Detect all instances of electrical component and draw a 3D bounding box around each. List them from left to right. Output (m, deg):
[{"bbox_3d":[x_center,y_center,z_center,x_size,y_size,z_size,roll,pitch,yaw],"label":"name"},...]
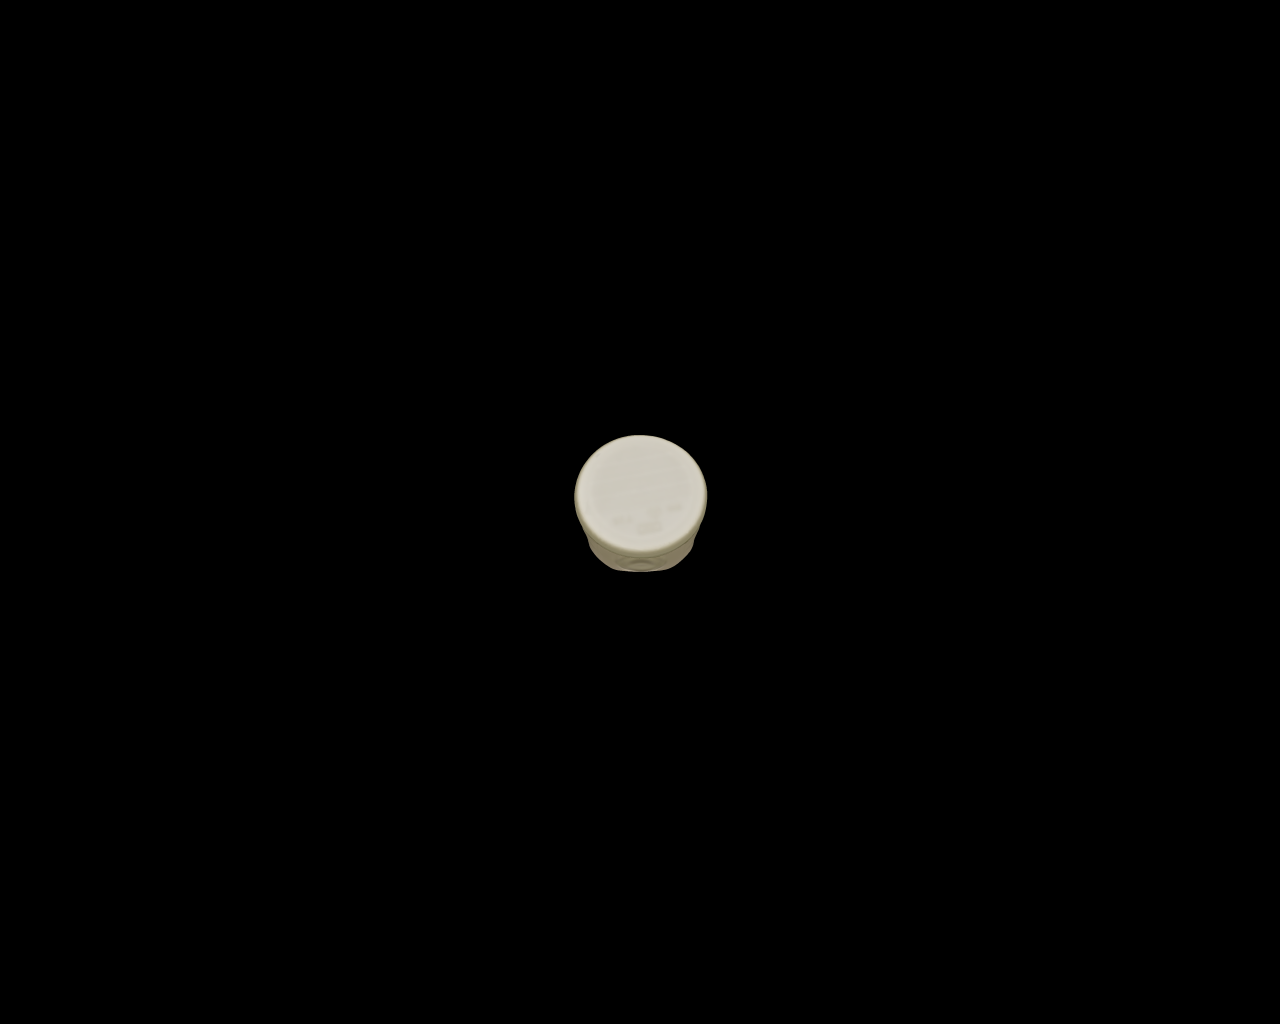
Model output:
[{"bbox_3d":[0.001,-0.003,0.650,0.080,0.080,0.051,0,-24,0],"label":"electrical component"}]
